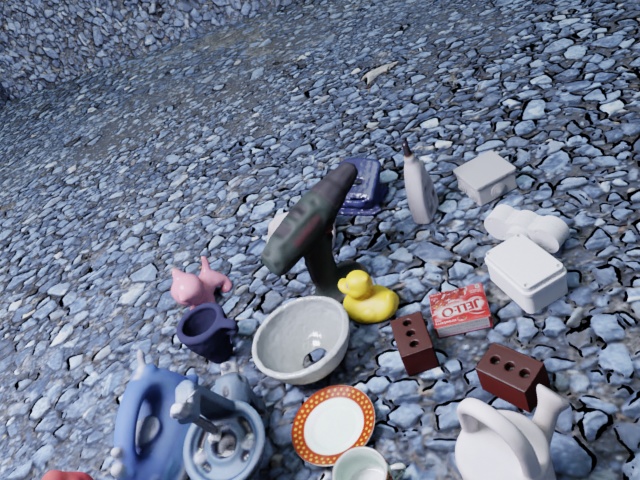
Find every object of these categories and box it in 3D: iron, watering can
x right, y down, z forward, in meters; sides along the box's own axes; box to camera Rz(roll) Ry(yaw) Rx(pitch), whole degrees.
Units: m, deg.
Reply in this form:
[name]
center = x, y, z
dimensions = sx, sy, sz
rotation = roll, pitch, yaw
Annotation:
[iron]
center = -0.265, 0.298, 0.869
dimensions = 0.118, 0.142, 0.258
rotation = -16, 38, 13
[watering can]
center = 0.205, 0.233, 0.630
dimensions = 0.100, 0.194, 0.173
rotation = 8, 48, 37

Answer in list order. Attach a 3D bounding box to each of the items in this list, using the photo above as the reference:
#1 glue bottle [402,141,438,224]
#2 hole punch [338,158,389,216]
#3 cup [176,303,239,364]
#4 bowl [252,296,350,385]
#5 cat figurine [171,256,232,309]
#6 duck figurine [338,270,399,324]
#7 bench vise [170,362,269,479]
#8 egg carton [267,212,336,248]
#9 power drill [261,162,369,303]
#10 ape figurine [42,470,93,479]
[glue bottle]
center = 0.183, -0.115, 1.083
dimensions = 0.037, 0.173, 0.078
rotation = 1, 44, 31
[hole punch]
center = 0.081, -0.112, 1.207
dimensions = 0.108, 0.091, 0.101
rotation = 2, 45, 32
[cup]
center = -0.181, 0.172, 1.013
dimensions = 0.117, 0.095, 0.092
rotation = -5, 41, 25
[bowl]
center = -0.021, 0.175, 0.933
dimensions = 0.167, 0.075, 0.167
rotation = -16, 38, 13
[cat figurine]
center = -0.244, 0.089, 1.131
dimensions = 0.067, 0.118, 0.128
rotation = -1, 43, 29
[duck figurine]
center = 0.078, 0.089, 0.970
dimensions = 0.104, 0.086, 0.077
rotation = 3, 45, 33
[bench vise]
center = -0.150, 0.248, 0.798
dimensions = 0.121, 0.220, 0.206
rotation = -30, 37, -6
[egg carton]
center = -0.038, -0.014, 1.176
dimensions = 0.150, 0.070, 0.107
rotation = -16, 38, 13
[power drill]
center = 0.009, 0.004, 1.010
dimensions = 0.230, 0.209, 0.075
rotation = -42, 40, -21
[ape figurine]
center = -0.393, 0.386, 0.879
dimensions = 0.077, 0.092, 0.076
rotation = 9, 49, 37
